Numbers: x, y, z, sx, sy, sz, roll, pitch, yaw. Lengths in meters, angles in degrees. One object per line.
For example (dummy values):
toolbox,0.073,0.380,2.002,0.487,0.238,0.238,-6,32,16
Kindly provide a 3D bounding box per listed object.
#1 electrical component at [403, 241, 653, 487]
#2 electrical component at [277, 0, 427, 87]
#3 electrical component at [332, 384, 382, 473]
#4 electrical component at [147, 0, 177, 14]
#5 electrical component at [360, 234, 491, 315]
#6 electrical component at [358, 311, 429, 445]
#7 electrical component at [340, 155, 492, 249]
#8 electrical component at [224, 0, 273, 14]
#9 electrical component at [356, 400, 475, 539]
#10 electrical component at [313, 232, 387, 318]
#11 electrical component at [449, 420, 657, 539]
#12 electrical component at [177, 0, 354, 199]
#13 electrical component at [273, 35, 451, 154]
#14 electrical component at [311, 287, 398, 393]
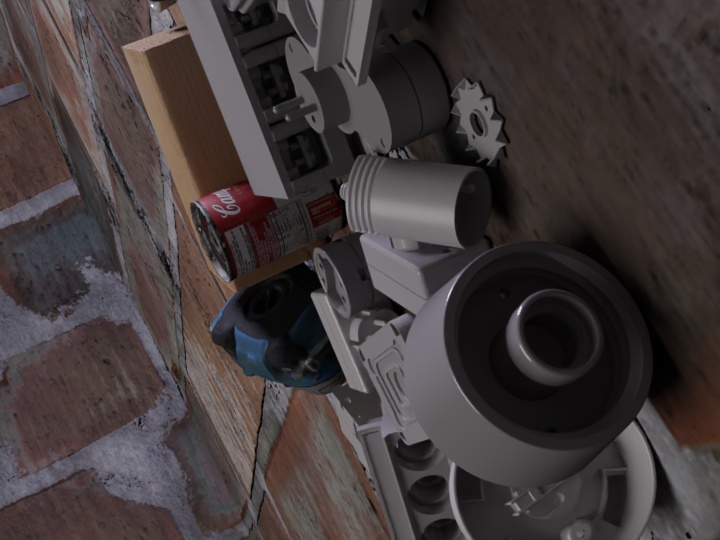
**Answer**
electrical component,0.079,0.038,0.487,0.108,0.108,0.060,60,157,15
electrical component,0.000,-0.158,0.518,0.078,0.063,0.121,59,163,19
electrical component,0.021,0.132,0.888,0.089,0.050,0.055,45,154,49
electrical component,-0.146,-0.237,0.865,0.045,0.055,0.045,55,161,30
electrical component,0.036,-0.020,0.634,0.083,0.047,0.075,33,144,61
electrical component,0.050,0.063,0.690,0.078,0.057,0.113,63,163,7
electrical component,0.025,-0.038,0.582,0.081,0.043,0.043,10,130,31
electrical component,-0.063,-0.221,0.632,0.108,0.056,0.109,66,163,-5
electrical component,0.050,0.148,0.795,0.063,0.079,0.121,-98,-8,-64
electrical component,0.000,0.000,0.770,0.055,0.047,0.055,55,161,30
electrical component,0.096,0.111,0.557,0.099,0.099,0.064,62,169,11
electrical component,-0.062,-0.131,0.747,0.089,0.062,0.150,16,129,69
electrical component,-0.014,-0.103,0.619,0.138,0.074,0.052,39,149,56
electrical component,0.009,0.046,0.808,0.083,0.047,0.076,67,162,-9
